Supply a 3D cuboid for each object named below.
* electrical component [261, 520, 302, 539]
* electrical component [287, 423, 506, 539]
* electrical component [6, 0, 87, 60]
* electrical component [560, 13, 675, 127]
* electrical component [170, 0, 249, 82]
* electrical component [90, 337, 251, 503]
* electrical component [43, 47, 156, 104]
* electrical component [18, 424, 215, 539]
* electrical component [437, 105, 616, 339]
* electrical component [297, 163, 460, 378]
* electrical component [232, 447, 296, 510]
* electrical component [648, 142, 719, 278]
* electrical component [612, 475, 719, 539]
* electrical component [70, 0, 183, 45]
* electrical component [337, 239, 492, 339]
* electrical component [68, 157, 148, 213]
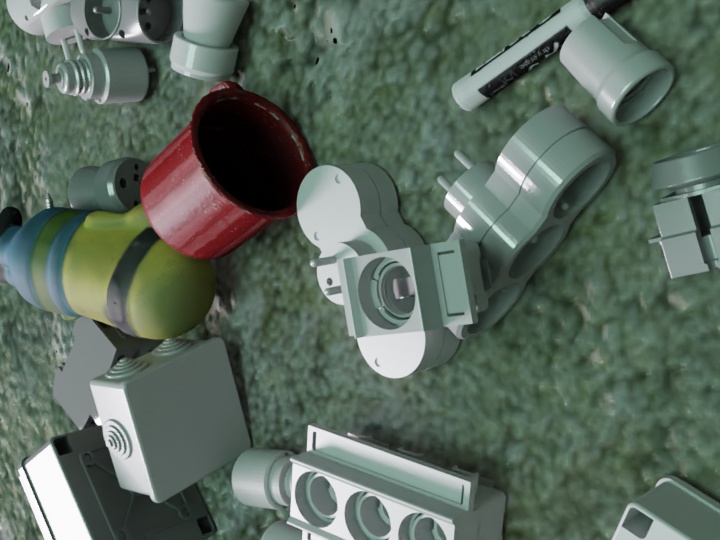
[{"bbox_3d":[-0.030,0.193,0.720,0.065,0.044,0.044,-1,96,35],"label":"electrical component"},{"bbox_3d":[0.022,0.144,0.653,0.121,0.063,0.078,13,105,38],"label":"electrical component"},{"bbox_3d":[-0.227,-0.198,0.821,0.077,0.043,0.079,-22,83,40],"label":"electrical component"},{"bbox_3d":[0.129,-0.102,0.543,0.046,0.040,0.040,54,126,27],"label":"electrical component"},{"bbox_3d":[-0.102,-0.159,0.722,0.045,0.045,0.055,30,115,33],"label":"electrical component"},{"bbox_3d":[-0.133,0.101,0.752,0.048,0.100,0.099,0,109,44],"label":"electrical component"},{"bbox_3d":[-0.191,-0.141,0.782,0.040,0.078,0.040,19,114,51],"label":"electrical component"},{"bbox_3d":[-0.180,0.170,0.797,0.056,0.109,0.108,-38,73,34],"label":"electrical component"},{"bbox_3d":[0.072,-0.035,0.591,0.073,0.052,0.138,48,124,24],"label":"electrical component"},{"bbox_3d":[0.000,0.000,0.642,0.052,0.074,0.138,-36,73,38],"label":"electrical component"},{"bbox_3d":[-0.051,0.142,0.730,0.078,0.040,0.040,-3,95,39],"label":"electrical component"},{"bbox_3d":[0.169,-0.031,0.517,0.066,0.048,0.055,-14,95,40],"label":"electrical component"},{"bbox_3d":[0.172,0.179,0.539,0.109,0.056,0.108,32,116,32],"label":"electrical component"},{"bbox_3d":[-0.167,-0.203,0.770,0.077,0.044,0.079,12,105,38],"label":"electrical component"},{"bbox_3d":[0.031,0.008,0.555,0.081,0.064,0.042,-8,93,41],"label":"electrical component"},{"bbox_3d":[-0.185,-0.060,0.807,0.055,0.045,0.045,-6,93,40],"label":"electrical component"}]
